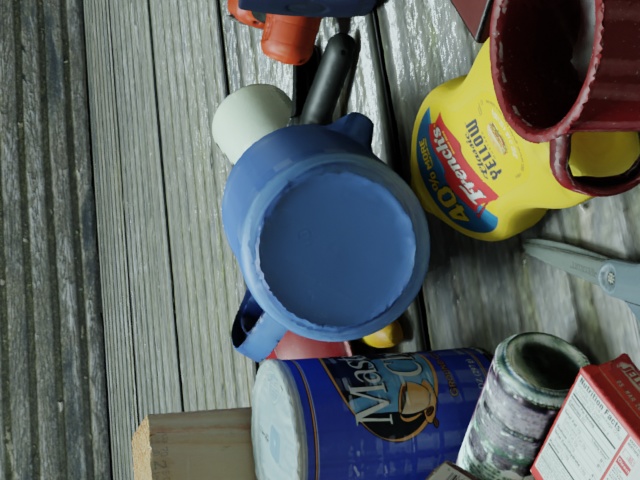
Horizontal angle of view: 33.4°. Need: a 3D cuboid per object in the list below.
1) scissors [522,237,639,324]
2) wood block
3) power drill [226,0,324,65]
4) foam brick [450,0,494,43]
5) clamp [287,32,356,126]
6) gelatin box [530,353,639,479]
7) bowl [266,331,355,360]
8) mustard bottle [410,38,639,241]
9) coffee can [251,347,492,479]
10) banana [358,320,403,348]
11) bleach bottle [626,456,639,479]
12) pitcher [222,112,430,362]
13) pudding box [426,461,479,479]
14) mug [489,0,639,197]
[{"bbox_3d":[0.150,0.037,0.515,0.202,0.016,0.096,163,105,-72],"label":"scissors"},{"bbox_3d":[-0.021,0.165,0.743,0.091,0.205,0.090,128,137,-63],"label":"wood block"},{"bbox_3d":[-0.028,-0.255,0.956,0.188,0.057,0.184,-137,62,-70],"label":"power drill"},{"bbox_3d":[0.102,-0.151,0.590,0.078,0.053,0.051,-109,24,-43],"label":"foam brick"},{"bbox_3d":[-0.012,-0.104,0.951,0.120,0.039,0.171,-126,49,-72],"label":"clamp"},{"bbox_3d":[0.142,0.109,0.502,0.073,0.030,0.089,57,149,37],"label":"gelatin box"},{"bbox_3d":[-0.010,0.103,0.882,0.162,0.055,0.162,164,90,-80],"label":"bowl"},{"bbox_3d":[0.097,-0.050,0.597,0.096,0.058,0.192,63,160,4],"label":"mustard bottle"},{"bbox_3d":[0.037,0.122,0.668,0.103,0.140,0.103,178,90,-72],"label":"coffee can"},{"bbox_3d":[0.022,0.026,0.873,0.198,0.037,0.070,-108,24,-43],"label":"banana"},{"bbox_3d":[0.131,0.105,0.349,0.251,0.068,0.103,-58,32,18],"label":"bleach bottle"},{"bbox_3d":[-0.005,0.001,0.706,0.243,0.145,0.149,-120,15,-82],"label":"pitcher"},{"bbox_3d":[0.094,0.184,0.574,0.114,0.039,0.090,34,133,22],"label":"pudding box"},{"bbox_3d":[0.130,-0.076,0.463,0.093,0.081,0.117,-147,57,-68],"label":"mug"}]
